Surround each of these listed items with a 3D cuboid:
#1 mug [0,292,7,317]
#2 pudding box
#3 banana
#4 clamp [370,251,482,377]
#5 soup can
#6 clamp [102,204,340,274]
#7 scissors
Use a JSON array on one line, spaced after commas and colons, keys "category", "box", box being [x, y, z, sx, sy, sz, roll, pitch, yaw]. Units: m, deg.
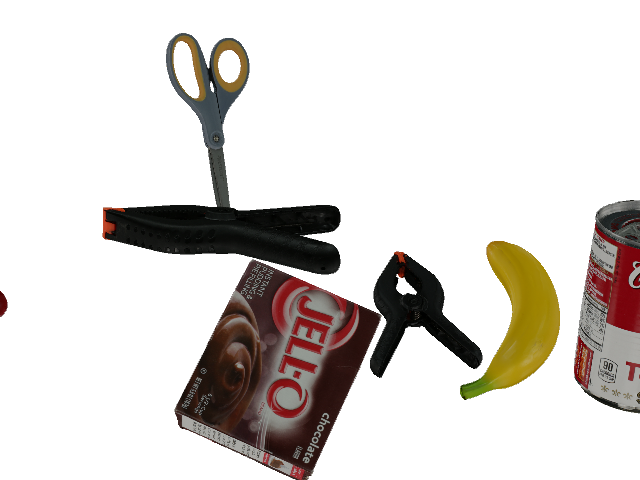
[{"category": "mug", "box": [-0.245, 0.078, 0.635, 0.093, 0.081, 0.117, 20, 24, 36]}, {"category": "pudding box", "box": [-0.025, 0.079, 0.655, 0.090, 0.113, 0.039, 23, -24, 7]}, {"category": "banana", "box": [0.158, 0.055, 0.859, 0.070, 0.037, 0.197, 4, 34, 14]}, {"category": "clamp", "box": [0.113, 0.082, 1.179, 0.120, 0.171, 0.039, 6, -43, -5]}, {"category": "soup can", "box": [0.181, 0.037, 0.597, 0.068, 0.102, 0.068, 2, 23, -1]}, {"category": "clamp", "box": [-0.078, -0.006, 0.895, 0.210, 0.036, 0.164, 2, 13, -6]}, {"category": "scissors", "box": [-0.093, -0.116, 1.073, 0.096, 0.202, 0.016, -27, 13, -28]}]
